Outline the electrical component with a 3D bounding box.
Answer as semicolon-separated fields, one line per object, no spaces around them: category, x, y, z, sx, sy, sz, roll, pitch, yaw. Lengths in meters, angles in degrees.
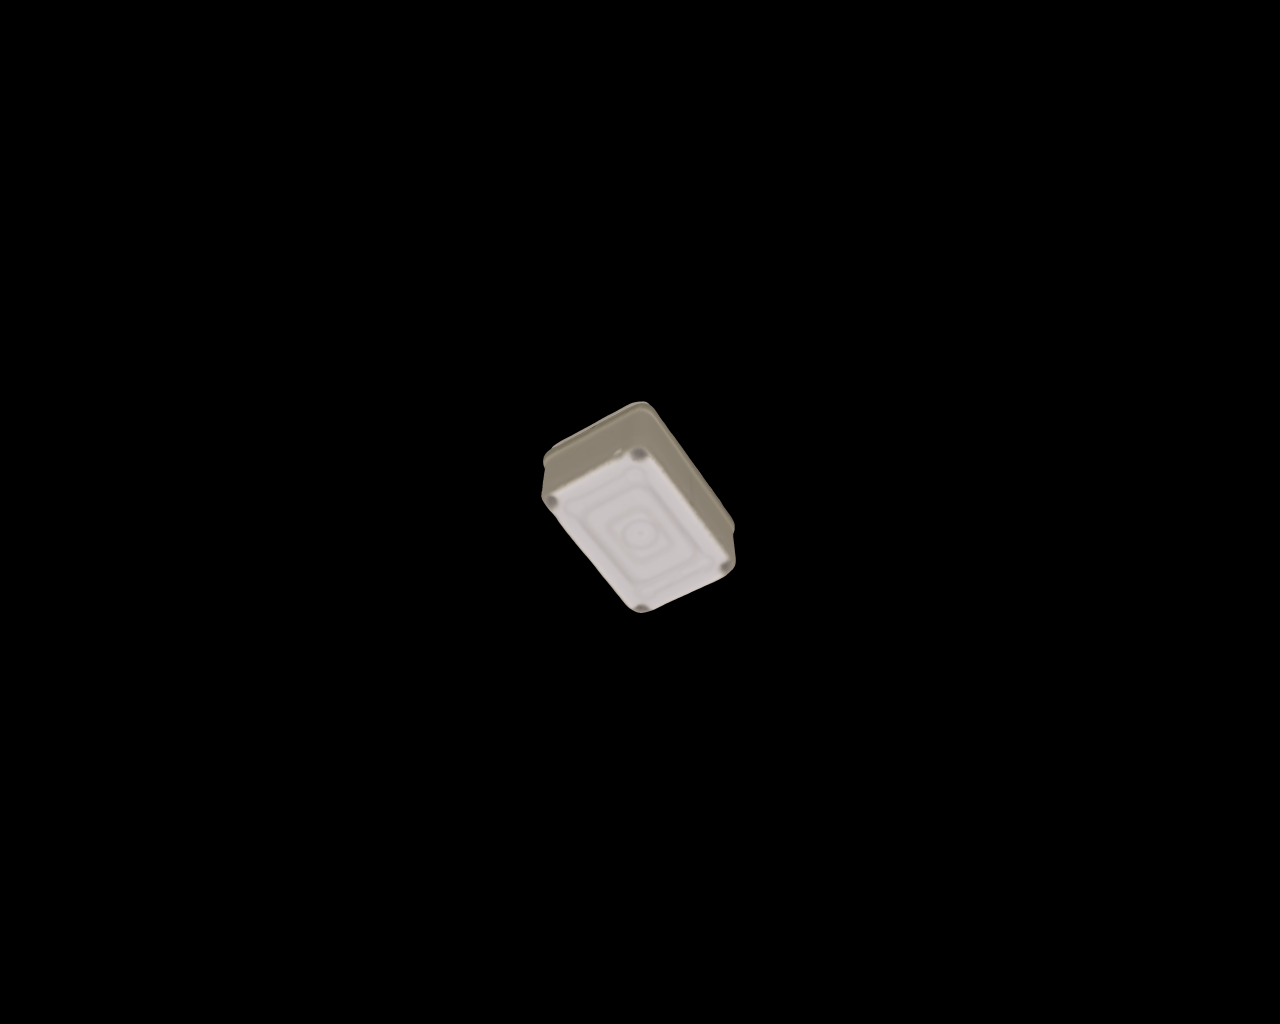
electrical component;0.001;-0.003;0.650;0.078;0.113;0.057;-27;32;18
